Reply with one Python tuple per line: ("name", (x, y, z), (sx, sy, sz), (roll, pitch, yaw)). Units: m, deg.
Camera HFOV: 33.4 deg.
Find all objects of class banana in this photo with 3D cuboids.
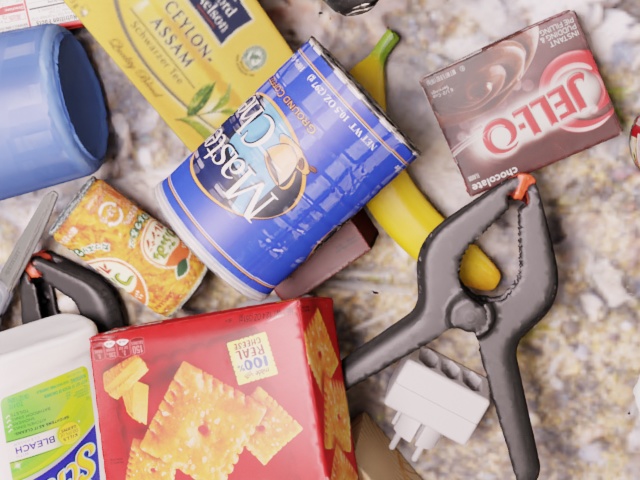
("banana", (0.059, -0.044, 0.749), (0.070, 0.037, 0.198), (-22, 98, 15))

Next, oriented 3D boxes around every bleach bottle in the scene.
("bleach bottle", (-0.189, 0.187, 0.775), (0.102, 0.068, 0.251), (-18, 107, -31))

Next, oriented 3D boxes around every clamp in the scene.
("clamp", (0.109, 0.058, 0.720), (0.164, 0.036, 0.210), (28, 99, 4))
("clamp", (-0.164, 0.080, 0.809), (0.120, 0.039, 0.171), (-23, 98, 12))

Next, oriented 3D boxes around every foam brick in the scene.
("foam brick", (-0.005, 0.001, 0.762), (0.078, 0.051, 0.053), (-33, 96, 14))

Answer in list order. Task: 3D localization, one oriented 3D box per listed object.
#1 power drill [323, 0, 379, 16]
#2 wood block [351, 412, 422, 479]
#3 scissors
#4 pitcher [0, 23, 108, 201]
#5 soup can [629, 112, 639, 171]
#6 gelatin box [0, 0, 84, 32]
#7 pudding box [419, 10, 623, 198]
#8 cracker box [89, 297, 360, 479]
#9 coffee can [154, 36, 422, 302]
("power drill", (0.005, -0.224, 0.641), (0.057, 0.187, 0.184), (-15, 98, 9))
("wood block", (-0.022, 0.235, 0.795), (0.206, 0.090, 0.090), (-39, 95, 14))
("scissors", (-0.257, 0.038, 0.808), (0.096, 0.016, 0.202), (27, 107, 25))
("pitcher", (-0.282, -0.081, 0.742), (0.243, 0.149, 0.145), (-12, 91, 8))
("soup can", (0.240, -0.059, 0.685), (0.068, 0.102, 0.068), (2, 102, 8))
("gelatin box", (-0.208, -0.190, 0.761), (0.073, 0.030, 0.089), (-9, 100, 9))
("pudding box", (0.136, -0.093, 0.725), (0.113, 0.039, 0.090), (-23, 100, 13))
("cracker box", (-0.061, 0.155, 0.714), (0.164, 0.072, 0.214), (-10, 84, 21))
("coffee can", (-0.021, -0.045, 0.682), (0.140, 0.102, 0.103), (-43, 93, 9))
